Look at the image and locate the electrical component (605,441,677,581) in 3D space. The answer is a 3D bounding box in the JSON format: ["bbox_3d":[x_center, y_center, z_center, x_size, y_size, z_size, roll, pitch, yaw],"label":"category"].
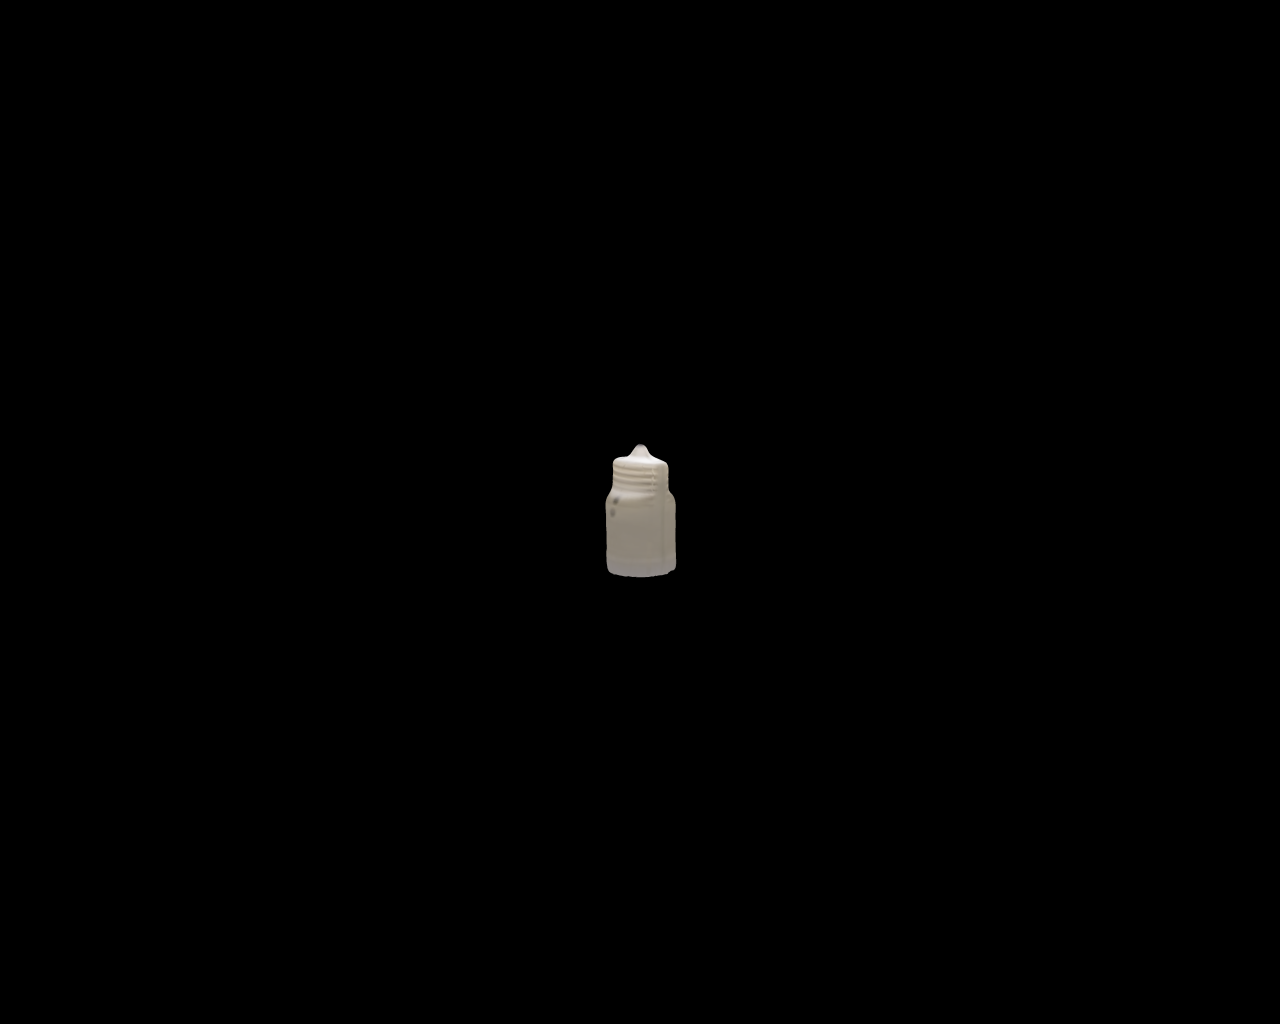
[{"bbox_3d":[0.001,-0.003,0.650,0.043,0.080,0.043,0,10,0],"label":"electrical component"}]
